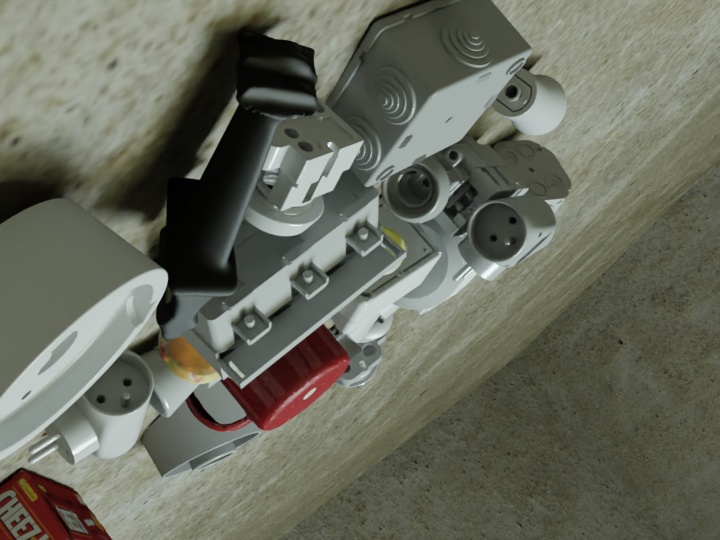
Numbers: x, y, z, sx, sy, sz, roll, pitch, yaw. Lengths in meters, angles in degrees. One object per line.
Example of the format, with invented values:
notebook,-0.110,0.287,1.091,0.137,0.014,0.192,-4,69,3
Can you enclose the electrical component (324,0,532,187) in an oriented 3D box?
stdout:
electrical component,0.034,-0.097,0.573,0.100,0.048,0.099,-30,167,-38

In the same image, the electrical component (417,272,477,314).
electrical component,0.081,-0.020,0.968,0.078,0.057,0.113,-28,163,-46

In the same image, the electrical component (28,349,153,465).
electrical component,-0.166,0.091,0.652,0.079,0.043,0.077,-33,166,-30

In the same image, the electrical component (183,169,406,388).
electrical component,-0.045,-0.005,0.590,0.121,0.079,0.063,-38,155,-22

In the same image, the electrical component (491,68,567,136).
electrical component,0.116,-0.120,0.756,0.044,0.044,0.065,-44,163,18

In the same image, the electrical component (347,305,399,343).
electrical component,0.004,0.030,0.945,0.055,0.045,0.045,-41,168,3

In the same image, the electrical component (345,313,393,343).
electrical component,0.001,0.047,1.005,0.048,0.048,0.062,-35,174,-21

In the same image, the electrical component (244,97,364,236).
electrical component,-0.034,-0.051,0.538,0.066,0.048,0.055,-27,155,-47

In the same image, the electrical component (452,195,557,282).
electrical component,0.098,-0.019,0.779,0.079,0.043,0.077,-45,167,23

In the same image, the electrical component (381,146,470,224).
electrical component,0.042,-0.059,0.743,0.066,0.048,0.055,-45,175,21

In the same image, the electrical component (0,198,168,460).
electrical component,-0.136,0.020,0.428,0.108,0.060,0.108,-47,175,-5

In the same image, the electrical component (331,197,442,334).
electrical component,0.000,0.000,0.783,0.096,0.061,0.061,-33,166,-31

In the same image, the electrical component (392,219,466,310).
electrical component,0.048,-0.012,0.847,0.080,0.080,0.051,-45,172,23

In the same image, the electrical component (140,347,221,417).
electrical component,-0.115,0.062,0.697,0.055,0.045,0.045,-35,167,-24

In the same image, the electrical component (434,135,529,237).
electrical component,0.080,-0.064,0.810,0.050,0.055,0.089,-45,167,22

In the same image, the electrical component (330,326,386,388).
electrical component,-0.010,0.085,1.071,0.078,0.058,0.057,-38,165,-11

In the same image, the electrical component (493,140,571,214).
electrical component,0.134,-0.068,0.907,0.080,0.080,0.051,-30,159,-39

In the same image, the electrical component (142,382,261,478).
electrical component,-0.134,0.131,0.905,0.099,0.064,0.099,-25,169,-5
